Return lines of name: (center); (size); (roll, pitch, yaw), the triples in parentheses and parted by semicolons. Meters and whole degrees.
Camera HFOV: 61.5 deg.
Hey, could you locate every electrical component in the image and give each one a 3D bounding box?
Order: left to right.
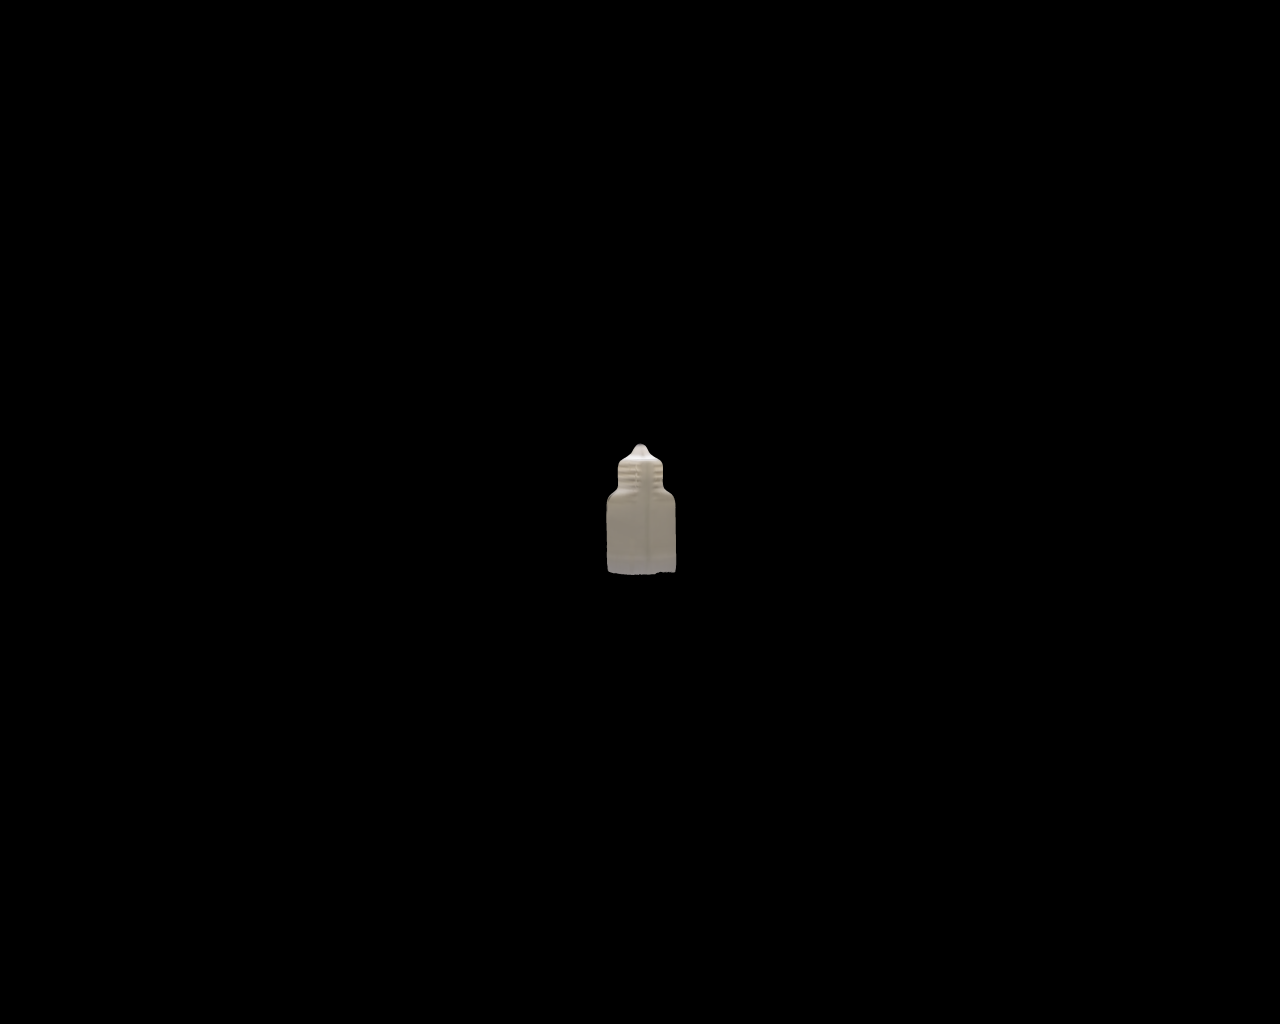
electrical component: (0.001, -0.003, 0.650); (0.043, 0.081, 0.043); (0, 4, 0)
